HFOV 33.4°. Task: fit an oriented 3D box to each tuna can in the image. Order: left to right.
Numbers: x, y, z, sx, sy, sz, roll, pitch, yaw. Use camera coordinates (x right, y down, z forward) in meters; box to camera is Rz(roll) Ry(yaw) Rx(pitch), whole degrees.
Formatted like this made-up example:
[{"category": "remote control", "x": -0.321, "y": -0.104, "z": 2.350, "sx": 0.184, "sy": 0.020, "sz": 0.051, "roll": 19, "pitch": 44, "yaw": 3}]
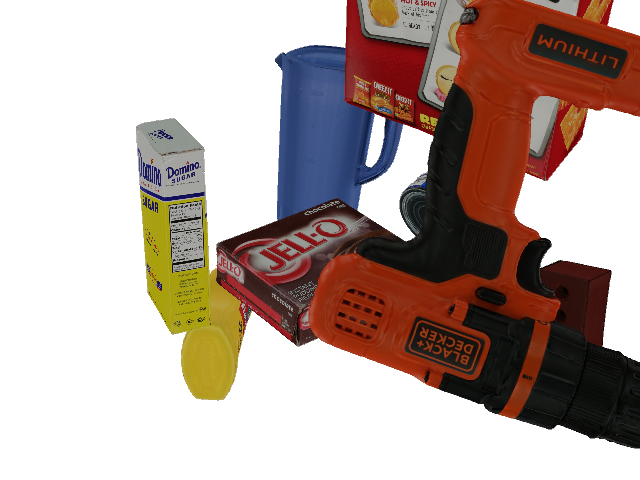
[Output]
[{"category": "tuna can", "x": 0.133, "y": -0.034, "z": 1.226, "sx": 0.033, "sy": 0.086, "sz": 0.086, "roll": -41, "pitch": 25, "yaw": -32}]

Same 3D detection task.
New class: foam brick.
[{"category": "foam brick", "x": 0.227, "y": 0.063, "z": 0.970, "sx": 0.053, "sy": 0.078, "sz": 0.051, "roll": 13, "pitch": 18, "yaw": 35}]

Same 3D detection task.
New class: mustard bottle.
[{"category": "mustard bottle", "x": -0.108, "y": 0.085, "z": 1.176, "sx": 0.058, "sy": 0.096, "sz": 0.191, "roll": 2, "pitch": 27, "yaw": 4}]

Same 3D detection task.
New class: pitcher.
[{"category": "pitcher", "x": 0.015, "y": -0.127, "z": 1.407, "sx": 0.144, "sy": 0.243, "sz": 0.149, "roll": -2, "pitch": 24, "yaw": -18}]

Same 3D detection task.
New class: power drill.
[{"category": "power drill", "x": 0.105, "y": -0.008, "z": 0.503, "sx": 0.184, "sy": 0.188, "sz": 0.057, "roll": 19, "pitch": 6, "yaw": 2}]

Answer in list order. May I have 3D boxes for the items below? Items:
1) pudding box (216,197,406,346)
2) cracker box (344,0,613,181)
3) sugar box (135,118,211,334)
[{"category": "pudding box", "x": -0.001, "y": 0.018, "z": 0.729, "sx": 0.113, "sy": 0.039, "sz": 0.090, "roll": -20, "pitch": 41, "yaw": -37}, {"category": "cracker box", "x": 0.102, "y": -0.163, "z": 0.691, "sx": 0.164, "sy": 0.214, "sz": 0.072, "roll": 25, "pitch": 48, "yaw": 24}, {"category": "sugar box", "x": -0.135, "y": -0.014, "z": 0.975, "sx": 0.048, "sy": 0.176, "sz": 0.093, "roll": -12, "pitch": 27, "yaw": -20}]
